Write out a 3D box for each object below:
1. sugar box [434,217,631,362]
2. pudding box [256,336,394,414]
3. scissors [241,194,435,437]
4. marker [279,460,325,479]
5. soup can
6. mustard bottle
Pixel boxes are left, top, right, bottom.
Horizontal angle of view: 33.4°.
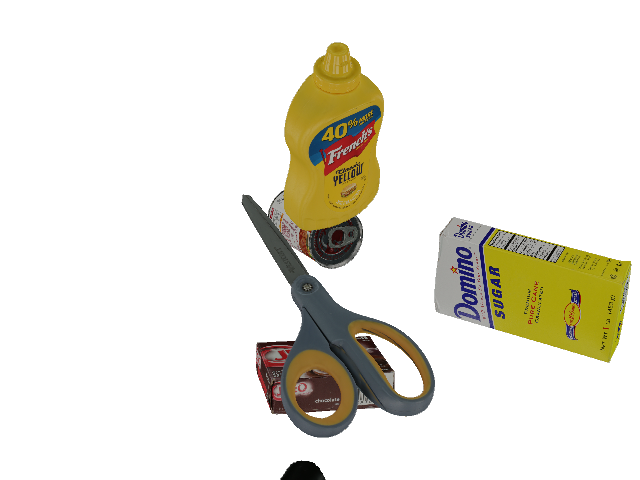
[{"bbox_3d":[0.196,0.045,1.006,0.176,0.093,0.048,13,34,21],"label":"sugar box"},{"bbox_3d":[0.002,0.121,0.970,0.113,0.039,0.090,0,17,-12],"label":"pudding box"},{"bbox_3d":[-0.018,0.046,0.648,0.096,0.016,0.202,-33,54,-27],"label":"scissors"},{"bbox_3d":[-0.028,0.122,0.418,0.020,0.020,0.121,0,20,26],"label":"marker"},{"bbox_3d":[-0.007,-0.016,1.198,0.068,0.068,0.102,0,17,-31],"label":"soup can"},{"bbox_3d":[0.013,-0.098,0.965,0.096,0.192,0.058,-25,54,-22],"label":"mustard bottle"}]
